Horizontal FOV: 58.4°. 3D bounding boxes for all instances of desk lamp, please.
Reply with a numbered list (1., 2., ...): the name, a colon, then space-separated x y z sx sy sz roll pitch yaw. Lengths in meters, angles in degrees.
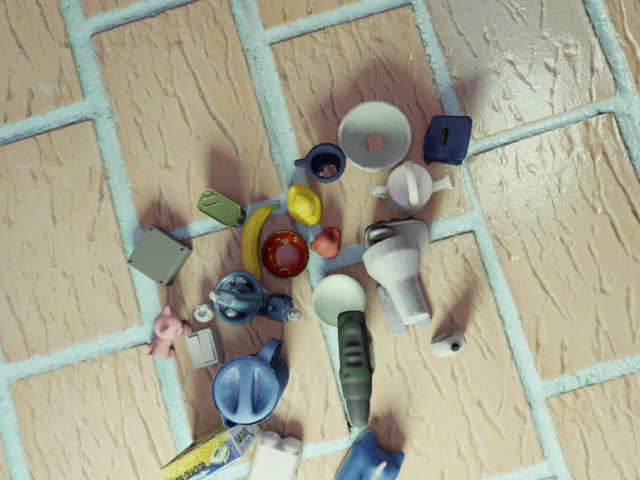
1. desk lamp: 0.175 0.100 1.220 0.118 0.213 0.203 -20 83 2

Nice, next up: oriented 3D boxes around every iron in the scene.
1. iron: 0.079 0.553 1.221 0.118 0.141 0.258 30 88 7

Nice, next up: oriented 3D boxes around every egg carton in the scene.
1. egg carton: -0.101 0.506 1.275 0.107 0.069 0.150 15 86 6

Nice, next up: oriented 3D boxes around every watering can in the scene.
1. watering can: 0.202 -0.120 1.248 0.173 0.194 0.101 -28 83 1

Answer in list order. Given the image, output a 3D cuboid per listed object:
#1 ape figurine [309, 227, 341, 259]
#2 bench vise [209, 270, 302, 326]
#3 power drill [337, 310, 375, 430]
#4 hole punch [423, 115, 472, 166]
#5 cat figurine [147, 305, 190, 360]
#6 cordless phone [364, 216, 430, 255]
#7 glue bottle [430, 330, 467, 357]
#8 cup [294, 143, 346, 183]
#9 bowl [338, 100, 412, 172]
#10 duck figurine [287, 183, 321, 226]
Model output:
1. ape figurine: 0.012 0.005 1.302 0.078 0.092 0.076 -15 84 3
2. bench vise: -0.146 0.124 1.238 0.207 0.220 0.121 -2 84 4
3. power drill: 0.077 0.264 1.215 0.075 0.208 0.230 -7 84 4
4. hole punch: 0.289 -0.228 1.304 0.101 0.091 0.109 10 85 5
5. cat figurine: -0.351 0.212 1.296 0.067 0.118 0.128 31 88 7
6. cordless phone: 0.169 -0.006 1.245 0.147 0.185 0.094 -11 84 3
7. glue bottle: 0.280 0.223 1.221 0.078 0.173 0.037 -30 83 1
8. cup: 0.003 -0.168 1.318 0.117 0.095 0.092 0 85 4
9. bowl: 0.126 -0.233 1.325 0.167 0.075 0.167 0 85 4
10. duck figurine: -0.040 -0.085 1.317 0.077 0.086 0.104 -28 83 1
